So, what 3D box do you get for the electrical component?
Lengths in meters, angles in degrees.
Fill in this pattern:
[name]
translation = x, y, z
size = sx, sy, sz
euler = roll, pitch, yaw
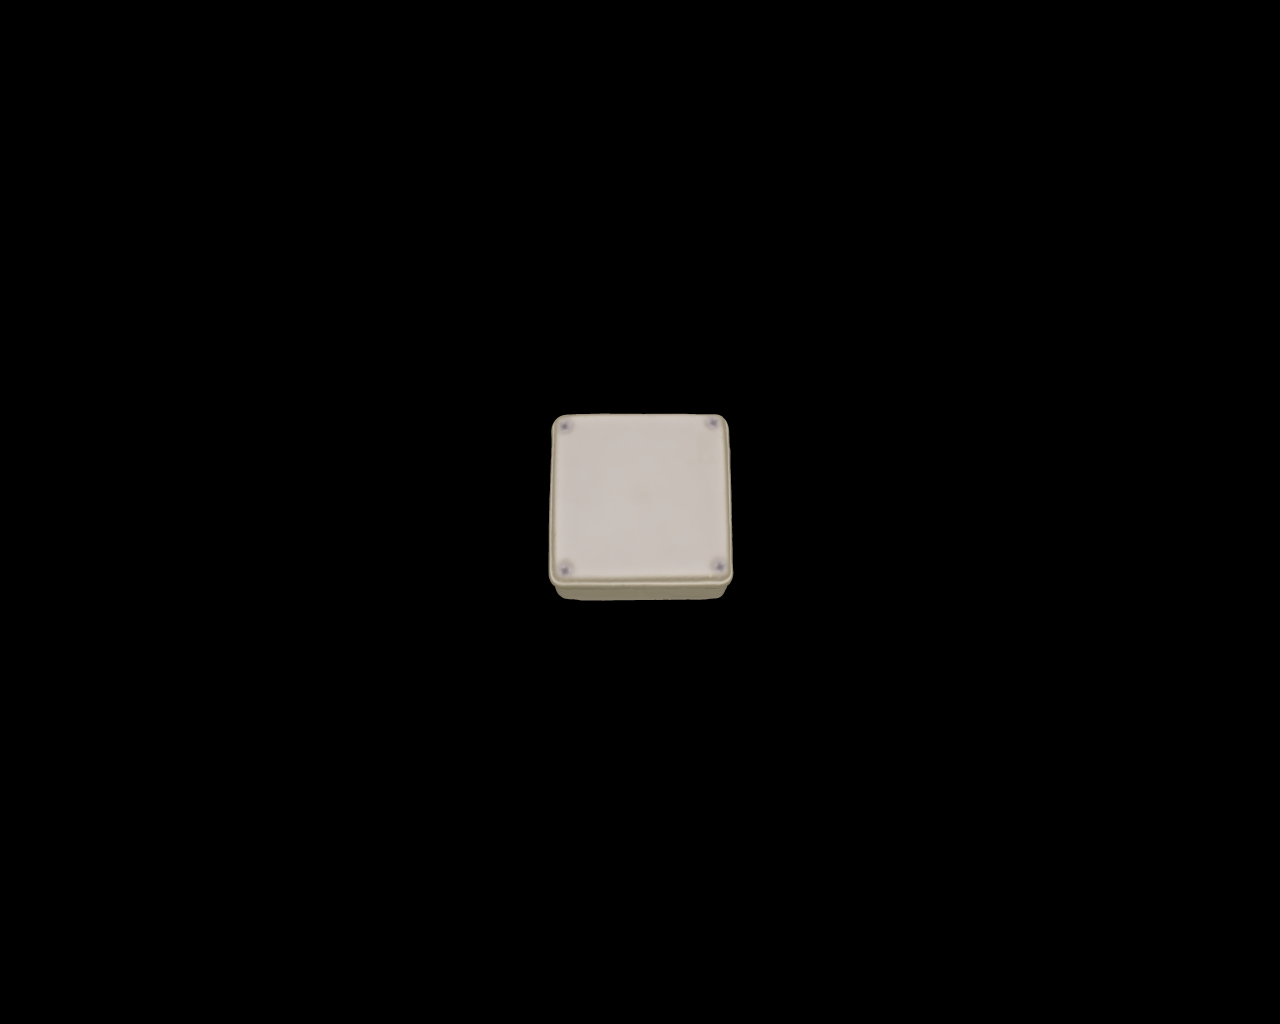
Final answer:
[electrical component]
translation = 0.001, -0.003, 0.650
size = 0.109, 0.109, 0.056
euler = 0, -17, 0
